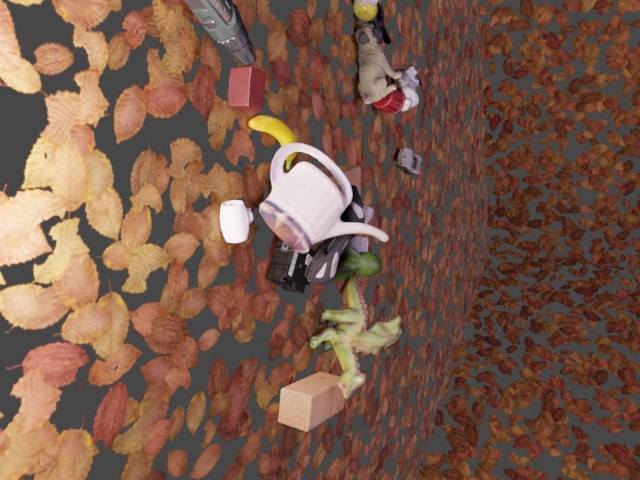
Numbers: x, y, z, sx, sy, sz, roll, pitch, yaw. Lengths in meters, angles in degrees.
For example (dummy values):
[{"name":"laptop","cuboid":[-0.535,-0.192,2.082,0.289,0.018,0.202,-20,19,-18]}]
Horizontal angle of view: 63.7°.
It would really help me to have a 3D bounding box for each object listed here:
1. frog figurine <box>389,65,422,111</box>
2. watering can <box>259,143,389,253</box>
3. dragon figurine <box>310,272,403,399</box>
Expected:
[{"name":"frog figurine","cuboid":[0.278,-0.496,1.736,0.135,0.123,0.162,85,22,-67]},{"name":"watering can","cuboid":[0.004,-0.060,1.184,0.344,0.103,0.227,47,68,-15]},{"name":"dragon figurine","cuboid":[0.123,0.246,1.452,0.419,0.243,0.119,-61,140,-33]}]
